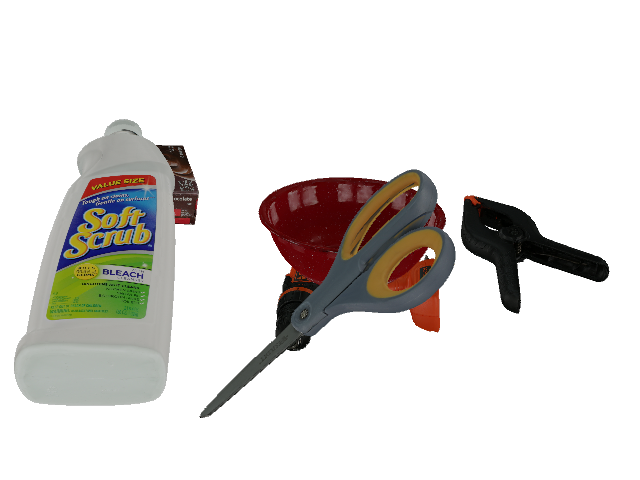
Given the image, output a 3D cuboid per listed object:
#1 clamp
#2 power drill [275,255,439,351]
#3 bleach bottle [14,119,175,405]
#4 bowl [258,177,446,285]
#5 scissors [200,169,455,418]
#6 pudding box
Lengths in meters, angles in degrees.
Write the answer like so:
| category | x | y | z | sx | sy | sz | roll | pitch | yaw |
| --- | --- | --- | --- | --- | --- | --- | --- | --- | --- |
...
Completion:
| category | x | y | z | sx | sy | sz | roll | pitch | yaw |
| --- | --- | --- | --- | --- | --- | --- | --- | --- | --- |
| clamp | 0.207 | 0.006 | 1.082 | 0.120 | 0.039 | 0.171 | -7 | 39 | -19 |
| power drill | 0.044 | 0.070 | 1.236 | 0.188 | 0.057 | 0.184 | 0 | 27 | 7 |
| bleach bottle | -0.158 | 0.001 | 0.782 | 0.102 | 0.251 | 0.068 | 2 | -45 | -9 |
| bowl | 0.027 | -0.001 | 0.929 | 0.162 | 0.055 | 0.162 | 1 | 25 | -1 |
| scissors | 0.007 | 0.048 | 0.614 | 0.016 | 0.202 | 0.096 | 34 | 6 | -35 |
| pudding box | -0.167 | -0.054 | 1.004 | 0.090 | 0.039 | 0.113 | 1 | 25 | -16 |
